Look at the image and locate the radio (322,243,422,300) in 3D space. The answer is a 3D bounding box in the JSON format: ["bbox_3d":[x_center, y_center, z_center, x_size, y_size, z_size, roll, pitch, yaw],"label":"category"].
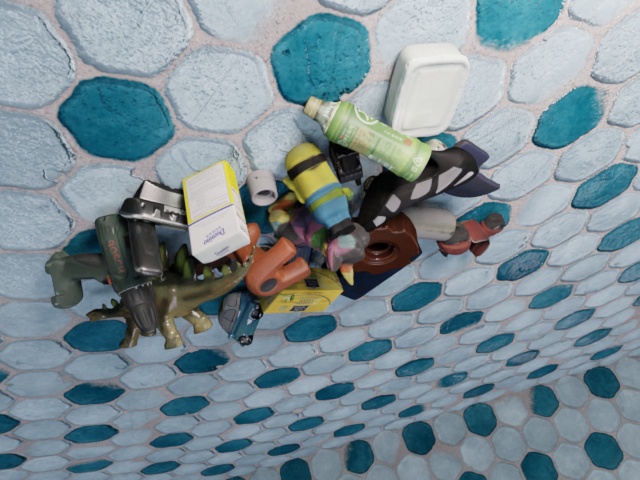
[{"bbox_3d":[0.121,0.051,1.311,0.229,0.073,0.131,-40,139,27],"label":"radio"}]

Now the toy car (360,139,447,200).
[{"bbox_3d":[0.169,-0.129,1.088,0.202,0.056,0.073,-37,141,26],"label":"toy car"}]

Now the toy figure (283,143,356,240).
[{"bbox_3d":[0.003,-0.092,0.967,0.082,0.180,0.089,-20,163,-30],"label":"toy figure"}]

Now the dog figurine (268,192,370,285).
[{"bbox_3d":[-0.002,-0.003,1.049,0.191,0.219,0.108,-29,141,15],"label":"dog figurine"}]

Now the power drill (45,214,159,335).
[{"bbox_3d":[-0.409,0.077,1.006,0.207,0.232,0.086,-13,180,28],"label":"power drill"}]

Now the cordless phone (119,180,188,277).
[{"bbox_3d":[-0.272,-0.006,0.956,0.146,0.184,0.088,15,130,-38],"label":"cordless phone"}]

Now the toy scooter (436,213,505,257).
[{"bbox_3d":[0.371,0.002,1.350,0.184,0.075,0.135,-15,147,-11],"label":"toy scooter"}]

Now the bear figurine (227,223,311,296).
[{"bbox_3d":[-0.127,0.017,1.068,0.132,0.196,0.120,-35,141,-1],"label":"bear figurine"}]

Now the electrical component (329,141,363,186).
[{"bbox_3d":[0.048,-0.145,0.999,0.048,0.075,0.119,-16,149,-4],"label":"electrical component"}]

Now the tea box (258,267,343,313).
[{"bbox_3d":[-0.046,0.113,1.216,0.169,0.068,0.098,2,141,-36],"label":"tea box"}]

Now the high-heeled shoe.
[{"bbox_3d":[0.183,-0.086,1.035,0.145,0.086,0.248,18,130,-27],"label":"high-heeled shoe"}]

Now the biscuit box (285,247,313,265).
[{"bbox_3d":[-0.064,0.053,1.241,0.063,0.059,0.202,-8,145,-17],"label":"biscuit box"}]

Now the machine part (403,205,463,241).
[{"bbox_3d":[0.221,-0.041,1.219,0.243,0.079,0.079,3,141,-28],"label":"machine part"}]

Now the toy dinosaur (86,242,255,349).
[{"bbox_3d":[-0.300,0.109,1.059,0.472,0.198,0.105,-11,-166,26],"label":"toy dinosaur"}]

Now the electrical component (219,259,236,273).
[{"bbox_3d":[-0.202,0.057,1.219,0.063,0.021,0.094,-21,146,7],"label":"electrical component"}]

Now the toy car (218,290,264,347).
[{"bbox_3d":[-0.201,0.183,1.333,0.103,0.109,0.161,14,129,-13],"label":"toy car"}]

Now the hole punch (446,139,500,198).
[{"bbox_3d":[0.298,-0.130,1.120,0.142,0.092,0.116,14,139,-43],"label":"hole punch"}]

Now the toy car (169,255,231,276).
[{"bbox_3d":[-0.284,0.060,1.161,0.202,0.053,0.089,-26,150,20],"label":"toy car"}]

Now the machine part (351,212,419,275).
[{"bbox_3d":[0.125,0.009,1.146,0.179,0.056,0.179,-2,143,-2],"label":"machine part"}]
